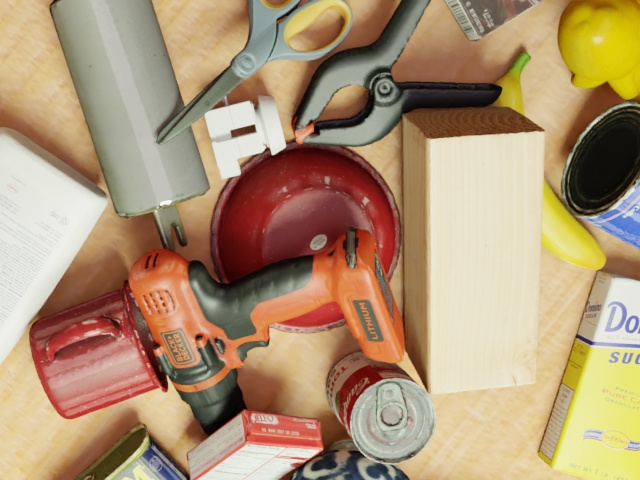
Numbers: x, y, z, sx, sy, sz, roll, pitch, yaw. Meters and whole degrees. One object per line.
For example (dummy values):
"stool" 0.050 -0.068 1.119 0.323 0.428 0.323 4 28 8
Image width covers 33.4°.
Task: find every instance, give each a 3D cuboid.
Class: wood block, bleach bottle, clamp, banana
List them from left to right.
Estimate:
"bleach bottle" -0.270 0.044 0.811 0.102 0.068 0.251 35 93 -7
"clamp" 0.050 -0.136 0.848 0.171 0.039 0.120 -22 105 -1
"wood block" 0.118 0.006 0.843 0.090 0.090 0.206 -5 110 -8
"banana" 0.181 -0.055 0.895 0.069 0.037 0.198 -23 101 -6

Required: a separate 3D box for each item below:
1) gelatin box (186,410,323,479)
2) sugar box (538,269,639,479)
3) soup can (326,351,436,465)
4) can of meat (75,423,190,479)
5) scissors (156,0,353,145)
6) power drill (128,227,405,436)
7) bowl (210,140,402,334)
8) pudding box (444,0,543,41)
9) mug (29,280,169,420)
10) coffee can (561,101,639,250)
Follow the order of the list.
"gelatin box" -0.052 0.167 0.846 0.073 0.089 0.030 14 50 -35
"sugar box" 0.263 0.122 0.927 0.093 0.048 0.176 16 96 -9
"soup can" 0.047 0.132 0.859 0.068 0.102 0.068 -1 97 -11
"can of meat" -0.151 0.214 0.857 0.102 0.057 0.084 -41 105 -3
"scissors" -0.062 -0.154 0.816 0.201 0.016 0.096 -30 91 -27
"power drill" -0.034 0.073 0.817 0.188 0.057 0.184 -13 125 10
"bowl" -0.006 0.001 0.858 0.162 0.055 0.162 -1 97 -11
"pudding box" 0.134 -0.231 0.863 0.090 0.039 0.113 -32 102 -6
"mug" -0.171 0.084 0.810 0.081 0.117 0.093 -20 74 -3
"coffee can" 0.284 -0.037 0.871 0.140 0.103 0.103 26 92 -23
